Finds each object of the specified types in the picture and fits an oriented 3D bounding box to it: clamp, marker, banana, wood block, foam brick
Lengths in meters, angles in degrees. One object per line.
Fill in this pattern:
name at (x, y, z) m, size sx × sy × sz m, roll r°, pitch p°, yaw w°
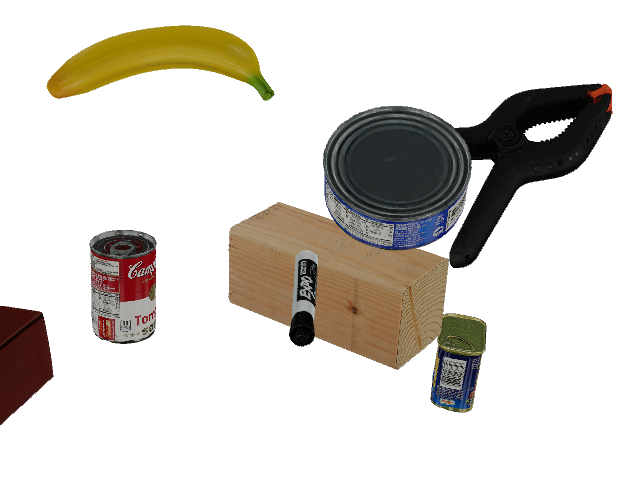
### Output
clamp at (0.159, -0.068, 0.900) m, size 0.210 × 0.165 × 0.036 m, roll -22°, pitch -39°, yaw -2°
marker at (-0.013, 0.044, 0.821) m, size 0.020 × 0.020 × 0.121 m, roll 0°, pitch 28°, yaw 1°
banana at (-0.140, -0.159, 0.943) m, size 0.197 × 0.069 × 0.037 m, roll -1°, pitch -33°, yaw -4°
wood block at (0.014, 0.042, 1.078) m, size 0.206 × 0.091 × 0.090 m, roll 20°, pitch 31°, yaw 30°
foam brick at (-0.224, 0.084, 0.709) m, size 0.053 × 0.051 × 0.078 m, roll 7°, pitch 29°, yaw 23°

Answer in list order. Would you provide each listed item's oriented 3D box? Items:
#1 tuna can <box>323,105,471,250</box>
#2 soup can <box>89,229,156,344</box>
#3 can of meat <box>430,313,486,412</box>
tuna can at (0.044, -0.037, 0.627) m, size 0.086 × 0.086 × 0.034 m, roll 0°, pitch -36°, yaw 0°
soup can at (-0.206, 0.049, 1.116) m, size 0.068 × 0.102 × 0.068 m, roll 3°, pitch 23°, yaw -1°
can of meat at (0.166, 0.149, 1.297) m, size 0.057 × 0.084 × 0.102 m, roll 9°, pitch 21°, yaw 6°
